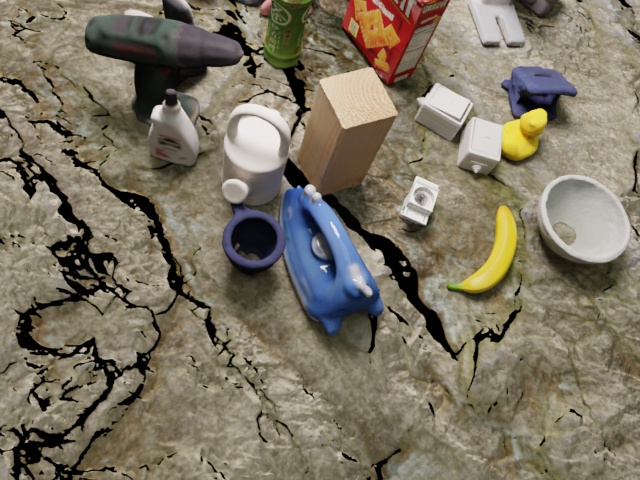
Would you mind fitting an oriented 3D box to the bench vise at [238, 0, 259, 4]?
[{"bbox_3d":[-0.163,-0.543,1.015,0.208,0.219,0.121,-2,68,-13],"label":"bench vise"}]

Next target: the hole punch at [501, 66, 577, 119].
[{"bbox_3d":[0.423,-0.298,1.108,0.109,0.091,0.101,0,67,-12],"label":"hole punch"}]

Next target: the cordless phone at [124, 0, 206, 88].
[{"bbox_3d":[-0.254,-0.355,0.935,0.147,0.185,0.094,36,65,5],"label":"cordless phone"}]

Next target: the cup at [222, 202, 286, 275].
[{"bbox_3d":[-0.108,0.004,0.863,0.092,0.095,0.117,-23,74,-20],"label":"cup"}]

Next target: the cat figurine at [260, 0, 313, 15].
[{"bbox_3d":[-0.046,-0.475,1.068,0.067,0.117,0.128,45,66,9],"label":"cat figurine"}]

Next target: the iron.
[{"bbox_3d":[0.008,0.003,0.863,0.119,0.141,0.258,-21,73,-19],"label":"iron"}]

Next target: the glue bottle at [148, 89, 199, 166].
[{"bbox_3d":[-0.224,-0.174,0.871,0.078,0.173,0.037,12,65,-7],"label":"glue bottle"}]

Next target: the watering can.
[{"bbox_3d":[-0.096,-0.130,0.868,0.101,0.194,0.173,2,67,-11],"label":"watering can"}]

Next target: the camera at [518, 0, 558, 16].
[{"bbox_3d":[0.480,-0.586,1.238,0.143,0.100,0.137,42,66,7],"label":"camera"}]

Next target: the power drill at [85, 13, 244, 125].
[{"bbox_3d":[-0.235,-0.260,0.885,0.230,0.208,0.075,14,65,-6],"label":"power drill"}]

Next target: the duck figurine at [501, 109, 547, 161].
[{"bbox_3d":[0.382,-0.203,1.061,0.077,0.086,0.105,42,65,7],"label":"duck figurine"}]

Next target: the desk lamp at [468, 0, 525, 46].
[{"bbox_3d":[0.386,-0.535,1.133,0.118,0.213,0.203,-6,69,-14],"label":"desk lamp"}]

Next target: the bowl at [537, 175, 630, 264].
[{"bbox_3d":[0.447,-0.026,1.006,0.167,0.074,0.167,5,66,-10],"label":"bowl"}]
